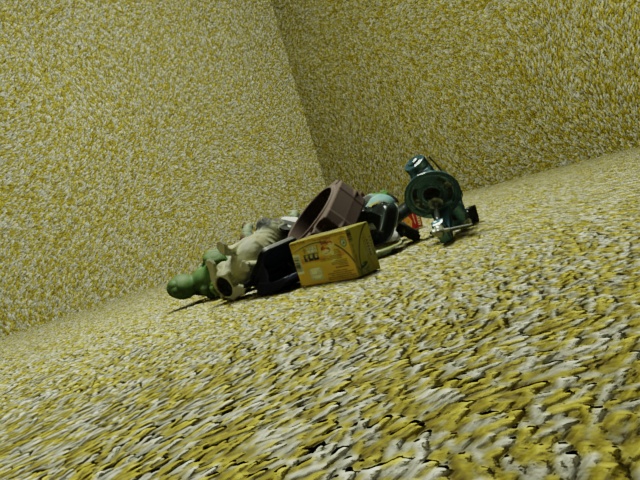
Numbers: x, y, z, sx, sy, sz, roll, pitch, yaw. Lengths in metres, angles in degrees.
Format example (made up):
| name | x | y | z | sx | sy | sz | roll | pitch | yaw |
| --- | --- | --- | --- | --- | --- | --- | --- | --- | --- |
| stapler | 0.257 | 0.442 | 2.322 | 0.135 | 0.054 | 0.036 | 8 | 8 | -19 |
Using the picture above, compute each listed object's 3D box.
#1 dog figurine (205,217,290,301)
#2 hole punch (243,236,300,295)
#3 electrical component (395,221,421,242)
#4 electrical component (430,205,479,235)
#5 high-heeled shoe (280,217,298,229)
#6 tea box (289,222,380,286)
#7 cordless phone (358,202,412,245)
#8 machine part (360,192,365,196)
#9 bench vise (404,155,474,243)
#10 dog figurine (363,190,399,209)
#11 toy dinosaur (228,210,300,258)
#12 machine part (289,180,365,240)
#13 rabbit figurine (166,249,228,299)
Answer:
| name | x | y | z | sx | sy | sz | roll | pitch | yaw |
| --- | --- | --- | --- | --- | --- | --- | --- | --- | --- |
| dog figurine | -0.157 | 0.044 | 1.260 | 0.190 | 0.121 | 0.172 | -33 | -14 | -50 |
| hole punch | -0.079 | 0.070 | 1.152 | 0.142 | 0.092 | 0.115 | -29 | -25 | -45 |
| electrical component | 0.219 | -0.020 | 1.329 | 0.021 | 0.063 | 0.094 | -62 | -5 | 18 |
| electrical component | 0.330 | -0.049 | 1.337 | 0.119 | 0.047 | 0.075 | -13 | 3 | 32 |
| high-heeled shoe | -0.003 | -0.004 | 1.403 | 0.249 | 0.086 | 0.145 | 21 | 29 | 20 |
| tea box | 0.026 | 0.030 | 1.055 | 0.170 | 0.098 | 0.068 | -12 | 6 | 46 |
| cordless phone | 0.167 | -0.063 | 1.326 | 0.184 | 0.088 | 0.147 | -33 | 10 | -29 |
| machine part | 0.117 | -0.067 | 1.735 | 0.056 | 0.179 | 0.179 | -10 | 7 | 42 |
| bench vise | 0.263 | -0.067 | 1.171 | 0.129 | 0.223 | 0.241 | -20 | 31 | 21 |
| dog figurine | 0.089 | -0.072 | 1.478 | 0.219 | 0.191 | 0.108 | 25 | 28 | 20 |
| toy dinosaur | -0.164 | 0.015 | 1.652 | 0.405 | 0.131 | 0.192 | -19 | 33 | 32 |
| machine part | 0.004 | -0.032 | 1.268 | 0.201 | 0.087 | 0.201 | -36 | 22 | 45 |
| rabbit figurine | -0.317 | 0.102 | 1.416 | 0.170 | 0.121 | 0.159 | -16 | -4 | -5 |
